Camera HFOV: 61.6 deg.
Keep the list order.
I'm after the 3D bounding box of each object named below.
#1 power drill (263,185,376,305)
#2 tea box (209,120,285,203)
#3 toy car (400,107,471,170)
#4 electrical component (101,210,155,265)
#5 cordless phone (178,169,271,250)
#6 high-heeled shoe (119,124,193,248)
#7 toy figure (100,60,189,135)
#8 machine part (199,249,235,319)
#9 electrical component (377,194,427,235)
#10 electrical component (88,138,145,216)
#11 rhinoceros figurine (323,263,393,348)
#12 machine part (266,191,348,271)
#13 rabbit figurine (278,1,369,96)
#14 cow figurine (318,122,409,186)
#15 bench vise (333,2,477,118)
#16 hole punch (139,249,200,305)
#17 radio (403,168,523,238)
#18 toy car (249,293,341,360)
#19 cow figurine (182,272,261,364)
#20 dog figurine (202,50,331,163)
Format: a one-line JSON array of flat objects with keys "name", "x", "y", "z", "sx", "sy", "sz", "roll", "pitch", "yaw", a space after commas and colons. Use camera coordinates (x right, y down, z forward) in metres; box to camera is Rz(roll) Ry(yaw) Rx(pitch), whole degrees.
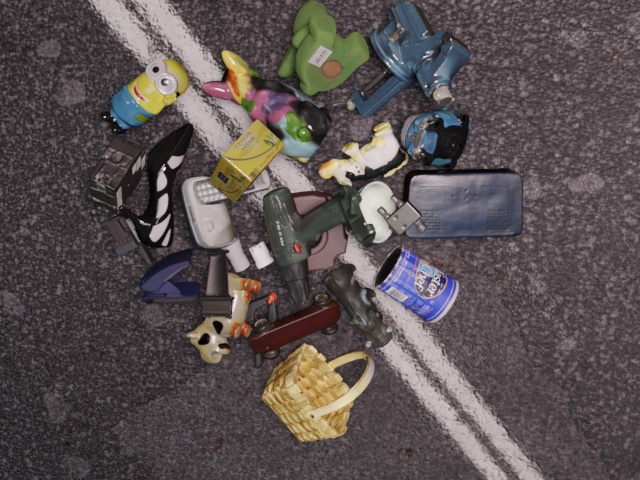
[{"name": "power drill", "x": -0.002, "y": -0.003, "z": 1.013, "sx": 0.207, "sy": 0.086, "sz": 0.232, "roll": -17, "pitch": 97, "yaw": 34}, {"name": "tea box", "x": -0.137, "y": -0.138, "z": 0.978, "sx": 0.068, "sy": 0.169, "sz": 0.098, "roll": 41, "pitch": 69, "yaw": -8}, {"name": "toy car", "x": 0.206, "y": -0.195, "z": 1.013, "sx": 0.103, "sy": 0.161, "sz": 0.109, "roll": 30, "pitch": 119, "yaw": 39}, {"name": "electrical component", "x": -0.390, "y": 0.002, "z": 1.105, "sx": 0.048, "sy": 0.075, "sz": 0.119, "roll": -24, "pitch": 106, "yaw": 7}, {"name": "cordless phone", "x": -0.179, "y": -0.065, "z": 1.073, "sx": 0.184, "sy": 0.089, "sz": 0.146, "roll": -16, "pitch": 85, "yaw": -10}, {"name": "high-heeled shoe", "x": -0.295, "y": -0.101, "z": 1.086, "sx": 0.248, "sy": 0.086, "sz": 0.145, "roll": -53, "pitch": 135, "yaw": -5}, {"name": "toy figure", "x": -0.332, "y": -0.276, "z": 1.025, "sx": 0.180, "sy": 0.089, "sz": 0.082, "roll": -34, "pitch": 117, "yaw": 19}, {"name": "machine part", "x": -0.204, "y": 0.087, "z": 1.072, "sx": 0.084, "sy": 0.039, "sz": 0.138, "roll": -1, "pitch": 82, "yaw": 26}, {"name": "electrical component", "x": 0.159, "y": -0.041, "z": 1.031, "sx": 0.094, "sy": 0.021, "sz": 0.063, "roll": 45, "pitch": 109, "yaw": -3}, {"name": "electrical component", "x": -0.388, "y": -0.129, "z": 1.038, "sx": 0.058, "sy": 0.134, "sz": 0.115, "roll": 25, "pitch": 148, "yaw": -8}, {"name": "rhinoceros figurine", "x": 0.082, "y": 0.134, "z": 1.107, "sx": 0.073, "sy": 0.112, "sz": 0.190, "roll": -35, "pitch": 93, "yaw": 8}, {"name": "machine part", "x": -0.026, "y": -0.015, "z": 1.097, "sx": 0.179, "sy": 0.056, "sz": 0.179, "roll": 0, "pitch": 104, "yaw": 1}, {"name": "rabbit figurine", "x": -0.002, "y": -0.350, "z": 0.972, "sx": 0.121, "sy": 0.170, "sz": 0.159, "roll": 8, "pitch": 140, "yaw": -28}, {"name": "cow figurine", "x": 0.084, "y": -0.149, "z": 1.054, "sx": 0.167, "sy": 0.068, "sz": 0.098, "roll": -30, "pitch": 108, "yaw": 10}, {"name": "bench vise", "x": 0.144, "y": -0.296, "z": 0.969, "sx": 0.240, "sy": 0.129, "sz": 0.223, "roll": -36, "pitch": 73, "yaw": 35}, {"name": "hole punch", "x": -0.307, "y": 0.074, "z": 1.095, "sx": 0.116, "sy": 0.142, "sz": 0.092, "roll": -5, "pitch": 106, "yaw": -11}, {"name": "radio", "x": 0.280, "y": -0.074, "z": 1.065, "sx": 0.230, "sy": 0.073, "sz": 0.131, "roll": -2, "pitch": 104, "yaw": 1}, {"name": "toy car", "x": -0.052, "y": 0.180, "z": 1.133, "sx": 0.202, "sy": 0.053, "sz": 0.089, "roll": -22, "pitch": 119, "yaw": -10}, {"name": "cow figurine", "x": -0.208, "y": 0.162, "z": 1.122, "sx": 0.127, "sy": 0.085, "sz": 0.194, "roll": 13, "pitch": 88, "yaw": 24}, {"name": "dog figurine", "x": -0.101, "y": -0.248, "z": 0.980, "sx": 0.219, "sy": 0.192, "sz": 0.108, "roll": 27, "pitch": 111, "yaw": -21}]
